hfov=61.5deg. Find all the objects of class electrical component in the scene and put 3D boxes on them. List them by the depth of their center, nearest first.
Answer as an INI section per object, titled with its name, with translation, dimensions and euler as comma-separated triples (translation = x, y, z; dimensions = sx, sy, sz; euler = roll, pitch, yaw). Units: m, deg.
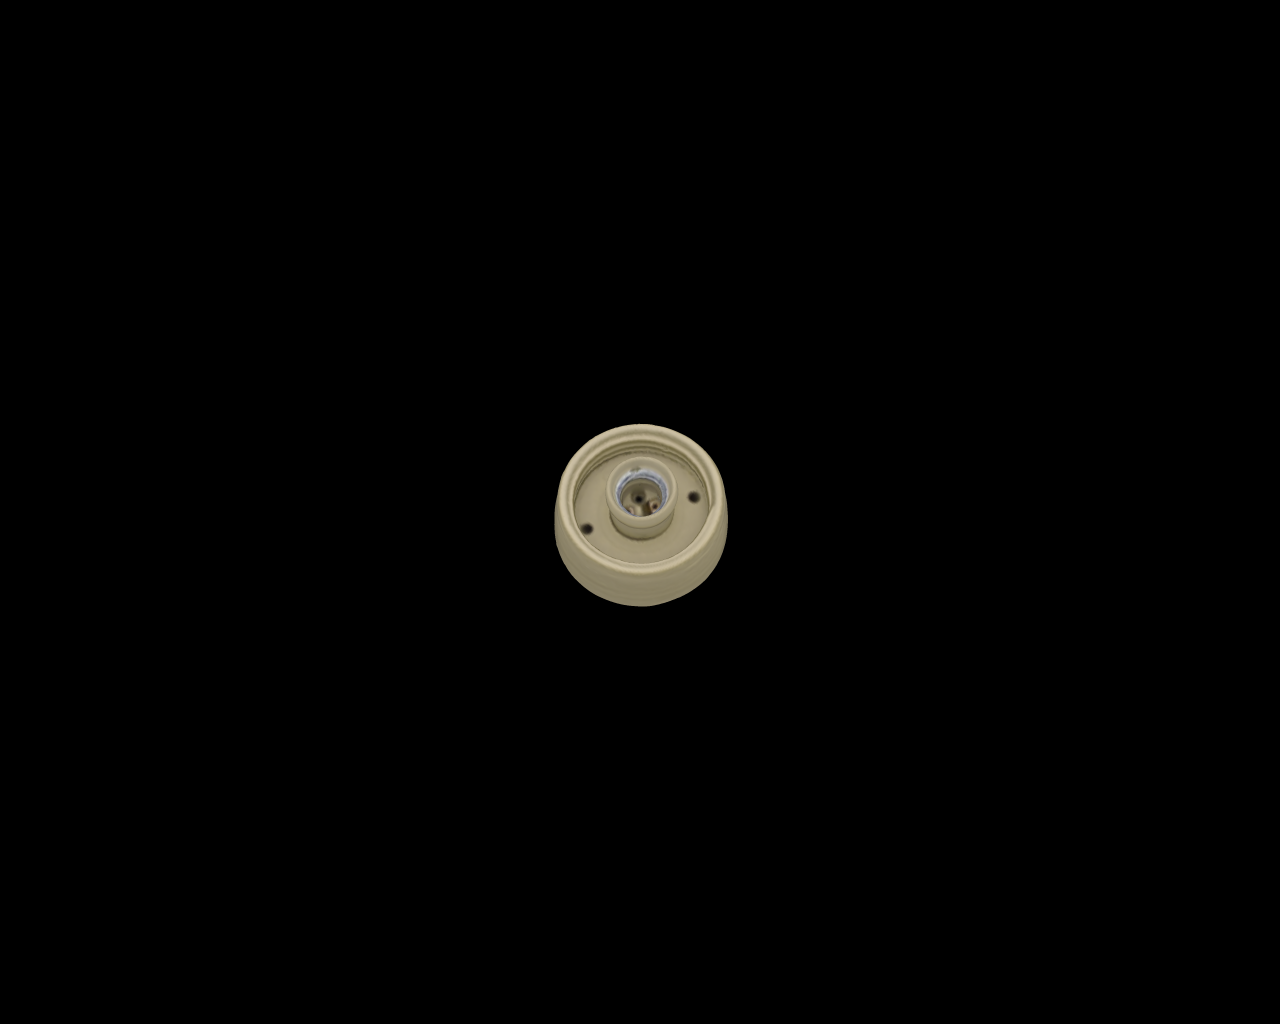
[electrical component]
translation = 0.001, -0.003, 0.650
dimensions = 0.108, 0.108, 0.060
euler = 0, -24, 0
